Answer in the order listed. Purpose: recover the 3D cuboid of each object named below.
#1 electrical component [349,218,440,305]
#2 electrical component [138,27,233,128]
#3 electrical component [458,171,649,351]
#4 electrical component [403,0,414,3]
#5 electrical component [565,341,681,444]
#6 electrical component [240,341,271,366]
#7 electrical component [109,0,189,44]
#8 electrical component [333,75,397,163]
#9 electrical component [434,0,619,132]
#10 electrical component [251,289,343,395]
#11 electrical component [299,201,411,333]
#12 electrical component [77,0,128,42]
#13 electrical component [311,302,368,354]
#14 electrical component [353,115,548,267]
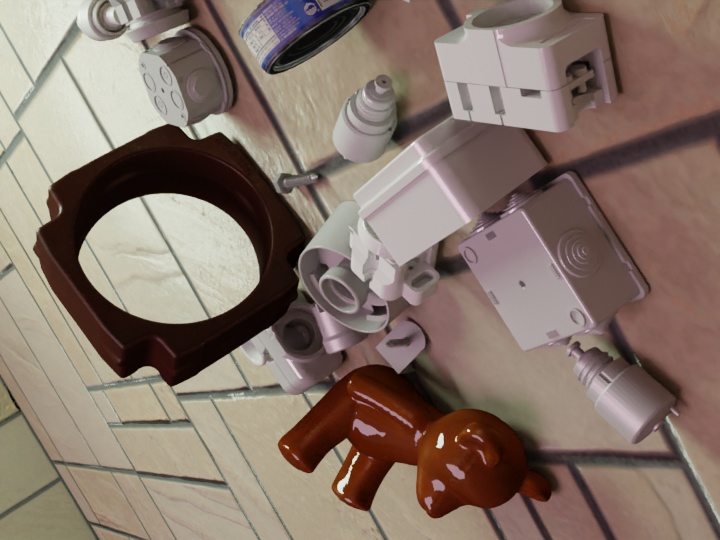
[{"bbox_3d":[0.026,-0.020,0.793,0.078,0.058,0.057,44,152,25],"label":"electrical component"},{"bbox_3d":[-0.151,-0.166,0.937,0.080,0.051,0.080,39,147,31],"label":"electrical component"},{"bbox_3d":[0.117,-0.002,0.671,0.099,0.048,0.100,58,153,0],"label":"electrical component"},{"bbox_3d":[0.048,-0.190,0.598,0.064,0.042,0.081,31,143,35],"label":"electrical component"},{"bbox_3d":[0.163,0.075,0.683,0.078,0.040,0.040,44,150,25],"label":"electrical component"},{"bbox_3d":[-0.094,0.064,1.085,0.055,0.047,0.055,39,147,32],"label":"electrical component"},{"bbox_3d":[-0.180,-0.228,0.914,0.078,0.058,0.057,5,120,57],"label":"electrical component"},{"bbox_3d":[0.007,-0.108,0.751,0.040,0.040,0.078,51,152,13],"label":"electrical component"},{"bbox_3d":[0.090,-0.116,0.595,0.089,0.050,0.055,18,133,51],"label":"electrical component"},{"bbox_3d":[-0.063,0.066,1.030,0.095,0.054,0.059,56,152,4],"label":"electrical component"},{"bbox_3d":[0.000,0.000,0.874,0.099,0.064,0.099,28,145,22],"label":"electrical component"},{"bbox_3d":[-0.237,-0.238,1.012,0.062,0.043,0.043,11,128,52],"label":"electrical component"},{"bbox_3d":[-0.019,0.046,0.955,0.040,0.040,0.046,-16,98,62],"label":"electrical component"},{"bbox_3d":[0.054,-0.057,0.686,0.057,0.078,0.113,55,153,0],"label":"electrical component"}]
